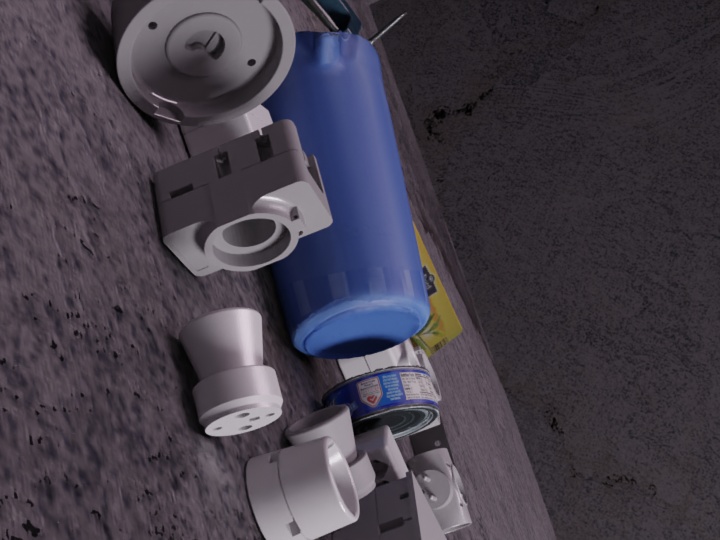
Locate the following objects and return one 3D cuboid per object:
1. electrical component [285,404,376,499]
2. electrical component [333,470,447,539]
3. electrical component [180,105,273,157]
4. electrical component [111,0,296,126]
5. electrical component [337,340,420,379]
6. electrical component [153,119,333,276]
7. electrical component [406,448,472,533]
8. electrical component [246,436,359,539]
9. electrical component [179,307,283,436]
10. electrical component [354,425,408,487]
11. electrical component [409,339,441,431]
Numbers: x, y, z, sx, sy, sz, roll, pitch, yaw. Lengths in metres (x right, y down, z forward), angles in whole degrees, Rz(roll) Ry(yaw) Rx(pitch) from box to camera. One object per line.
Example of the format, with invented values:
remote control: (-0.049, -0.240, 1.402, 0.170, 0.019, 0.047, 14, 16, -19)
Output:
electrical component: (-0.018, 0.121, 0.696, 0.045, 0.045, 0.055, -53, 122, -80)
electrical component: (0.033, 0.235, 0.685, 0.186, 0.060, 0.105, -96, 163, -60)
electrical component: (-0.098, -0.114, 0.766, 0.083, 0.047, 0.075, 19, 50, -79)
electrical component: (-0.099, -0.148, 0.655, 0.108, 0.108, 0.060, 57, 8, -53)
electrical component: (0.023, 0.097, 0.966, 0.053, 0.059, 0.095, -78, 145, -75)
electrical component: (-0.067, -0.038, 0.624, 0.050, 0.089, 0.055, 56, 15, -56)
electrical component: (0.074, 0.214, 1.045, 0.079, 0.044, 0.077, 46, 24, -69)
electrical component: (-0.031, 0.124, 0.603, 0.055, 0.047, 0.055, -21, 90, -81)
electrical component: (-0.067, 0.053, 0.560, 0.045, 0.045, 0.055, 49, 22, -66)
electrical component: (0.015, 0.158, 0.806, 0.075, 0.047, 0.083, -80, 148, -74)
electrical component: (0.045, 0.114, 1.074, 0.050, 0.056, 0.089, -87, 154, -70)
